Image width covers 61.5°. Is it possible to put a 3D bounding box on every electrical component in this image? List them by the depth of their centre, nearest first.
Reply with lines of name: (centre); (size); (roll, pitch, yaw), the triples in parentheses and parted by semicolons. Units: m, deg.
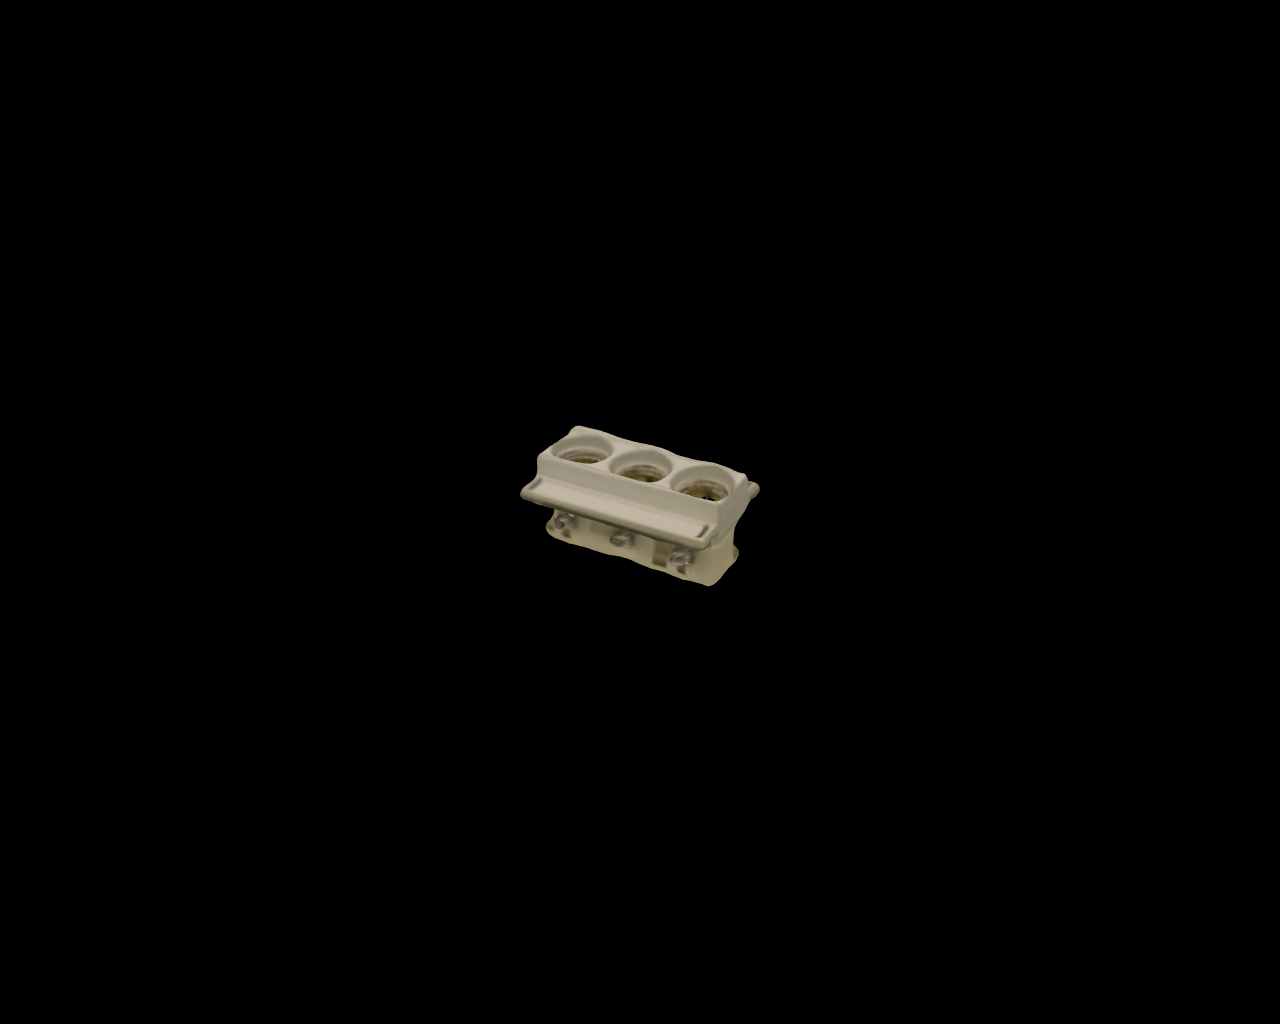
electrical component: (0.001, -0.003, 0.650); (0.121, 0.063, 0.079); (17, 36, 24)
